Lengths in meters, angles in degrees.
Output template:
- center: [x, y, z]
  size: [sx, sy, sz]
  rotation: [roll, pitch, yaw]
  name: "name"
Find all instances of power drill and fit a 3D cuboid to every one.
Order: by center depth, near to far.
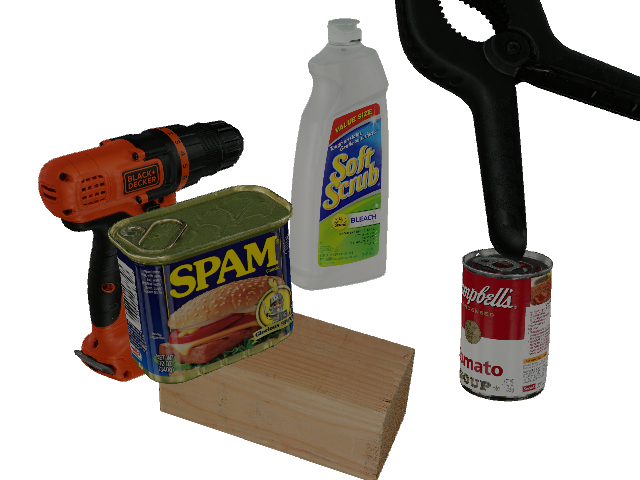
- center: [-0.132, 0.004, 0.847]
  size: [0.184, 0.188, 0.057]
  rotation: [-20, 27, -41]
  name: "power drill"

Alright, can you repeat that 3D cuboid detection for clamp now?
- center: [0.106, -0.097, 0.633]
  size: [0.164, 0.210, 0.036]
  rotation: [-40, -10, -23]
  name: "clamp"

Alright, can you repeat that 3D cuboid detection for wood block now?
- center: [-0.030, 0.124, 0.943]
  size: [0.206, 0.090, 0.090]
  rotation: [16, 41, 15]
  name: "wood block"

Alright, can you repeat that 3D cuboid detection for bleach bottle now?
- center: [0.015, -0.082, 1.016]
  size: [0.102, 0.251, 0.068]
  rotation: [-9, 24, -20]
  name: "bleach bottle"

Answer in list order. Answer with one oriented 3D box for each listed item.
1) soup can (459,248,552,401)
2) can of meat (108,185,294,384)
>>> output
- center: [0.141, 0.063, 0.820]
  size: [0.068, 0.102, 0.068]
  rotation: [0, 17, 0]
  name: "soup can"
- center: [-0.064, 0.025, 0.614]
  size: [0.101, 0.084, 0.058]
  rotation: [-19, 31, -29]
  name: "can of meat"
